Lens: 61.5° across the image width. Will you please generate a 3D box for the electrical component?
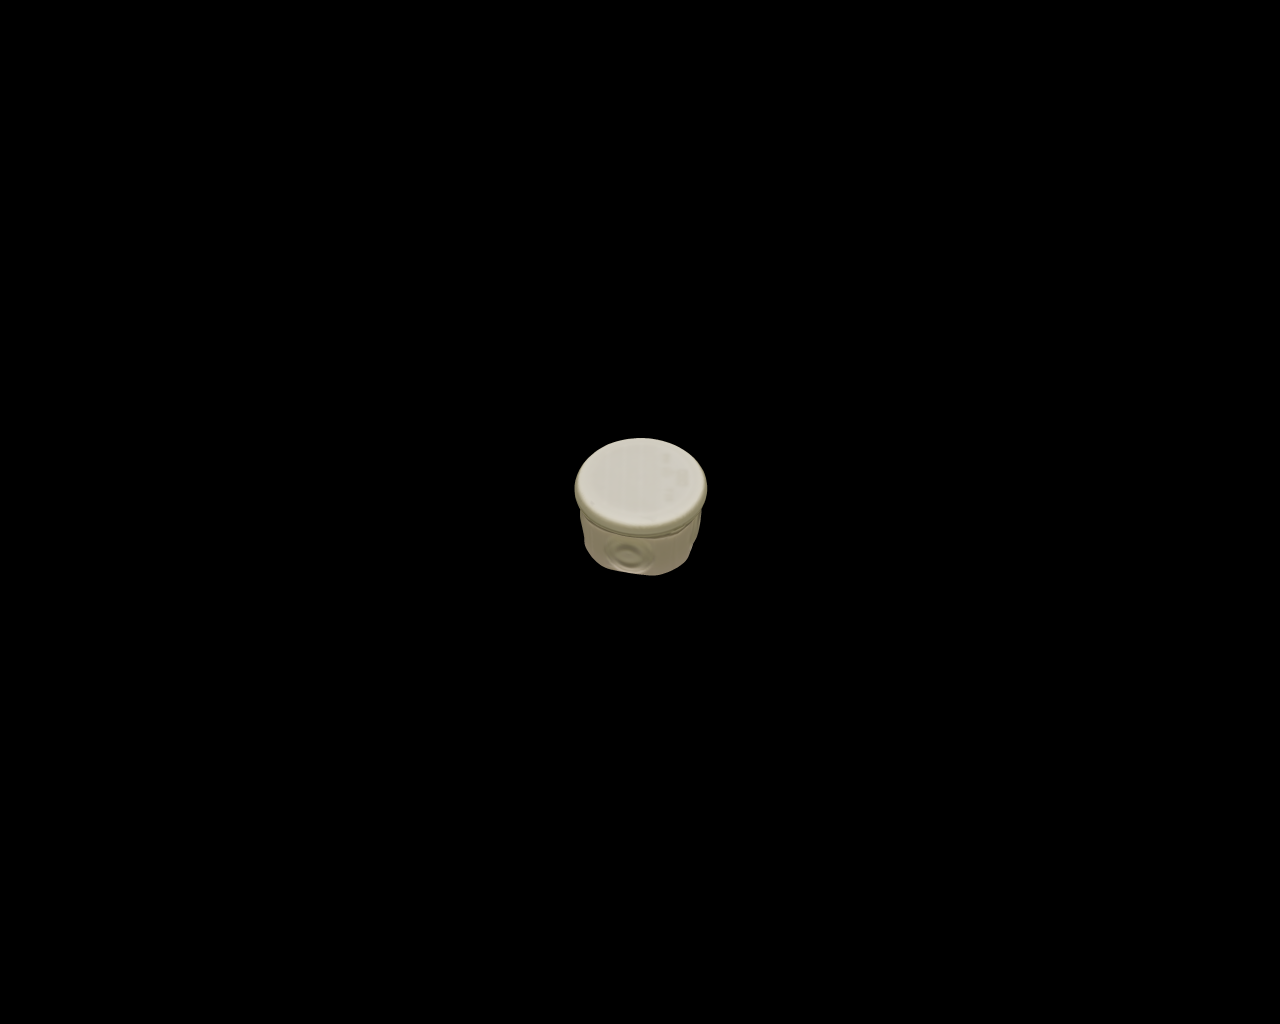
[{"bbox_3d":[0.001,-0.003,0.650,0.080,0.080,0.050,0,-44,0],"label":"electrical component"}]
